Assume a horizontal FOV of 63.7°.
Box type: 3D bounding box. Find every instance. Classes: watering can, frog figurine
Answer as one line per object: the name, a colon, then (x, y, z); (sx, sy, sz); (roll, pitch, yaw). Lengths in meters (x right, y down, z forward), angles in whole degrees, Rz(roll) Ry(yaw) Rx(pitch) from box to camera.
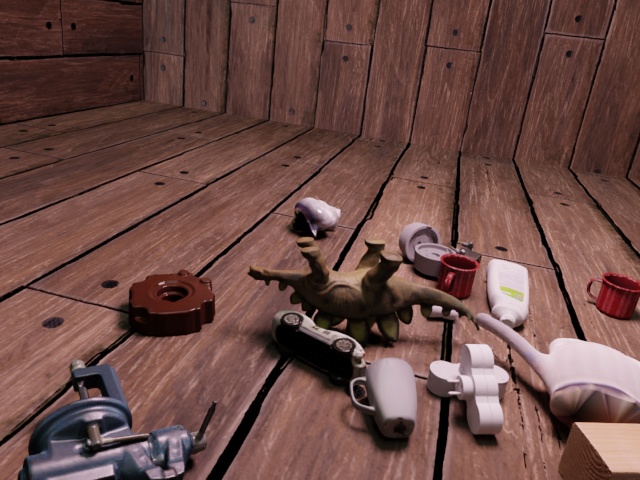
watering can: (0.433, 0.234, 0.891); (0.349, 0.102, 0.228); (16, 25, 18)
frog figurine: (0.005, -0.076, 1.503); (0.161, 0.121, 0.137); (-26, 17, -35)
